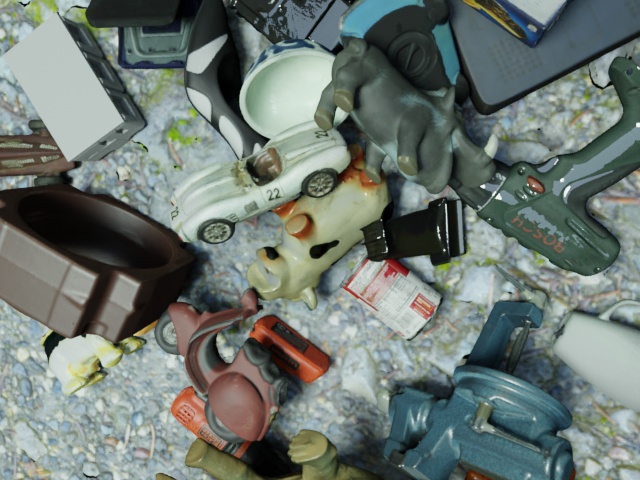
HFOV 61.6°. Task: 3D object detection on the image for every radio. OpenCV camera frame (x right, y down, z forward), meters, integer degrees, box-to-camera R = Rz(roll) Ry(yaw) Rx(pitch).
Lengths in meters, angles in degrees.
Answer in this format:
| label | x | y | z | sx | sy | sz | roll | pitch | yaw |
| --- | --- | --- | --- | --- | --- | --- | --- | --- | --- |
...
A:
| label | x | y | z | sx | sy | sz | roll | pitch | yaw |
| --- | --- | --- | --- | --- | --- | --- | --- | --- | --- |
| radio | 0.247 | -0.241 | 0.558 | 0.230 | 0.073 | 0.131 | -27 | 91 | 10 |

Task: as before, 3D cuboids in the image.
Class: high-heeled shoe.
| label | x | y | z | sx | sy | sz | roll | pitch | yaw |
| --- | --- | --- | --- | --- | --- | --- | --- | --- | --- |
| high-heeled shoe | -0.073 | -0.156 | 0.620 | 0.145 | 0.086 | 0.248 | 4 | 102 | 7 |

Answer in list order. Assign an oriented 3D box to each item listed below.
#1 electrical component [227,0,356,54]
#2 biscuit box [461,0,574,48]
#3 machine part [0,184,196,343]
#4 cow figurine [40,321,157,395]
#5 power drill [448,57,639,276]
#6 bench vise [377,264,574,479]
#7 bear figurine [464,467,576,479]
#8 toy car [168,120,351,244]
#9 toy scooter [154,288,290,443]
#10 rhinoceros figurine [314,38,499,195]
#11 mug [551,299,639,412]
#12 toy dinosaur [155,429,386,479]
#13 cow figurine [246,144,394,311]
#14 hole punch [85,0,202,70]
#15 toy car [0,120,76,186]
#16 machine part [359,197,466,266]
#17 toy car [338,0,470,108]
| label | x | y | z | sx | sy | sz | roll | pitch | yaw |
| --- | --- | --- | --- | --- | --- | --- | --- | --- | --- |
| electrical component | -0.020 | -0.268 | 0.608 | 0.134 | 0.058 | 0.115 | 38 | 103 | 4 |
| biscuit box | 0.142 | -0.268 | 0.506 | 0.203 | 0.063 | 0.059 | 39 | 100 | 8 |
| machine part | -0.263 | 0.021 | 0.609 | 0.201 | 0.201 | 0.087 | 29 | 103 | 5 |
| cow figurine | -0.282 | 0.117 | 0.696 | 0.167 | 0.068 | 0.098 | -39 | 83 | 11 |
| power drill | 0.254 | -0.086 | 0.562 | 0.232 | 0.086 | 0.207 | 43 | 105 | 0 |
| bench vise | 0.176 | 0.156 | 0.582 | 0.128 | 0.224 | 0.240 | 41 | 66 | -23 |
| bear figurine | 0.191 | 0.322 | 0.626 | 0.120 | 0.132 | 0.195 | 37 | 119 | 6 |
| toy car | -0.065 | -0.061 | 0.559 | 0.202 | 0.056 | 0.074 | -24 | 50 | -1 |
| toy scooter | -0.094 | 0.129 | 0.598 | 0.135 | 0.075 | 0.184 | -39 | 85 | 21 |
| rhinoceros figurine | 0.086 | -0.109 | 0.518 | 0.190 | 0.073 | 0.112 | 36 | 70 | -11 |
| mug | 0.317 | 0.114 | 0.583 | 0.107 | 0.081 | 0.109 | 26 | 107 | 16 |
| toy dinosaur | 0.015 | 0.283 | 0.561 | 0.472 | 0.105 | 0.198 | -6 | 139 | 28 |
| cow figurine | -0.001 | -0.002 | 0.614 | 0.195 | 0.127 | 0.086 | -37 | 45 | -3 |
| hole punch | -0.195 | -0.266 | 0.633 | 0.142 | 0.092 | 0.116 | 1 | 65 | 12 |
| toy car | -0.416 | -0.109 | 0.699 | 0.202 | 0.053 | 0.089 | 0 | 93 | 11 |
| machine part | 0.110 | -0.006 | 0.595 | 0.139 | 0.039 | 0.084 | -6 | 105 | -30 |
| toy car | 0.089 | -0.201 | 0.570 | 0.109 | 0.103 | 0.161 | -27 | 126 | 17 |
